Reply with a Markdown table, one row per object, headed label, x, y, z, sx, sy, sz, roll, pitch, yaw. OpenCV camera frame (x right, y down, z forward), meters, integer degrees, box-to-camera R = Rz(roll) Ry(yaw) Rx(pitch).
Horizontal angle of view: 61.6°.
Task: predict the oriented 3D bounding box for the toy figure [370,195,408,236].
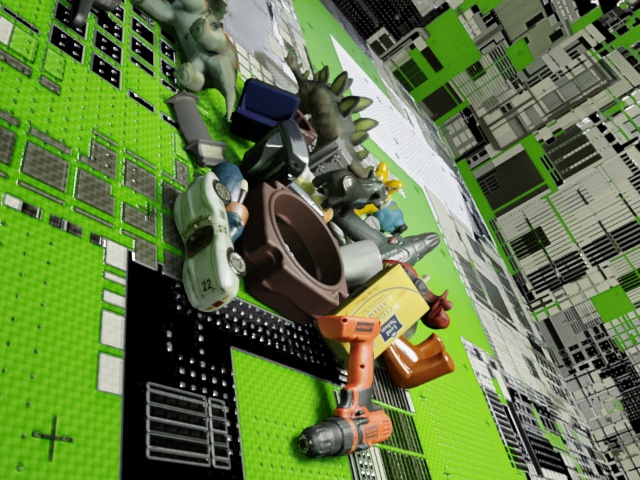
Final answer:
| label | x | y | z | sx | sy | sz | roll | pitch | yaw |
| --- | --- | --- | --- | --- | --- | --- | --- | --- | --- |
| toy figure | 0.162 | -0.086 | 1.416 | 0.180 | 0.082 | 0.089 | 54 | 4 | 11 |

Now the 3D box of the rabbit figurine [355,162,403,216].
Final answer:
| label | x | y | z | sx | sy | sz | roll | pitch | yaw |
| --- | --- | --- | --- | --- | --- | --- | --- | --- | --- |
| rabbit figurine | 0.111 | -0.118 | 1.300 | 0.122 | 0.162 | 0.173 | 52 | 3 | 18 |

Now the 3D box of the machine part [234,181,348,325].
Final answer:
| label | x | y | z | sx | sy | sz | roll | pitch | yaw |
| --- | --- | --- | --- | --- | --- | --- | --- | --- | --- |
| machine part | -0.047 | 0.018 | 0.862 | 0.201 | 0.087 | 0.201 | 36 | 31 | -37 |

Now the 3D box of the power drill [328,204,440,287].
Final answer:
| label | x | y | z | sx | sy | sz | roll | pitch | yaw |
| --- | --- | --- | --- | --- | --- | --- | --- | --- | --- |
| power drill | 0.120 | -0.015 | 1.142 | 0.232 | 0.086 | 0.207 | -34 | 82 | -28 |

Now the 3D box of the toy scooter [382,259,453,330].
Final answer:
| label | x | y | z | sx | sy | sz | roll | pitch | yaw |
| --- | --- | --- | --- | --- | --- | --- | --- | --- | --- |
| toy scooter | 0.182 | 0.099 | 1.003 | 0.184 | 0.075 | 0.135 | 41 | -15 | 0 |

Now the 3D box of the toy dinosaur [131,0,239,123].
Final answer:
| label | x | y | z | sx | sy | sz | roll | pitch | yaw |
| --- | --- | --- | --- | --- | --- | --- | --- | --- | --- |
| toy dinosaur | -0.214 | -0.370 | 1.002 | 0.192 | 0.131 | 0.404 | -5 | 70 | -64 |

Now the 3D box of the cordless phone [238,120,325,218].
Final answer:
| label | x | y | z | sx | sy | sz | roll | pitch | yaw |
| --- | --- | --- | --- | --- | --- | --- | --- | --- | --- |
| cordless phone | -0.044 | -0.101 | 0.929 | 0.184 | 0.146 | 0.089 | 43 | 47 | -16 |

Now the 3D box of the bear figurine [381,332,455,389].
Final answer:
| label | x | y | z | sx | sy | sz | roll | pitch | yaw |
| --- | --- | --- | --- | --- | --- | --- | --- | --- | --- |
| bear figurine | 0.141 | 0.171 | 0.991 | 0.195 | 0.132 | 0.120 | 59 | 7 | -9 |

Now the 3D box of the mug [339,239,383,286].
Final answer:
| label | x | y | z | sx | sy | sz | roll | pitch | yaw |
| --- | --- | --- | --- | --- | --- | --- | --- | --- | --- |
| mug | 0.048 | 0.050 | 1.001 | 0.107 | 0.109 | 0.081 | -8 | 70 | -18 |

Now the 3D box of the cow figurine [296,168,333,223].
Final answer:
| label | x | y | z | sx | sy | sz | roll | pitch | yaw |
| --- | --- | --- | --- | --- | --- | --- | --- | --- | --- |
| cow figurine | -0.036 | -0.108 | 1.074 | 0.167 | 0.068 | 0.098 | 51 | 18 | -16 |

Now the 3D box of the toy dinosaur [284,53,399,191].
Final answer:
| label | x | y | z | sx | sy | sz | roll | pitch | yaw |
| --- | --- | --- | --- | --- | --- | --- | --- | --- | --- |
| toy dinosaur | 0.026 | -0.268 | 1.229 | 0.105 | 0.198 | 0.471 | 10 | 49 | -56 |

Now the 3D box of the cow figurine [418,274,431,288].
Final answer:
| label | x | y | z | sx | sy | sz | roll | pitch | yaw |
| --- | --- | --- | --- | --- | --- | --- | --- | --- | --- |
| cow figurine | 0.194 | 0.099 | 1.243 | 0.194 | 0.085 | 0.127 | 42 | 28 | -22 |

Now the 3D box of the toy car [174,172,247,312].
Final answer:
| label | x | y | z | sx | sy | sz | roll | pitch | yaw |
| --- | --- | --- | --- | --- | --- | --- | --- | --- | --- |
| toy car | -0.148 | -0.003 | 0.701 | 0.056 | 0.073 | 0.202 | 28 | 36 | -50 |

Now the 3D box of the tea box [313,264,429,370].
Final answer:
| label | x | y | z | sx | sy | sz | roll | pitch | yaw |
| --- | --- | --- | --- | --- | --- | --- | --- | --- | --- |
| tea box | 0.086 | 0.127 | 0.890 | 0.169 | 0.068 | 0.098 | -38 | 94 | -25 |

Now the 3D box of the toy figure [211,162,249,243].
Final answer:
| label | x | y | z | sx | sy | sz | roll | pitch | yaw |
| --- | --- | --- | --- | --- | --- | --- | --- | --- | --- |
| toy figure | -0.136 | -0.050 | 0.797 | 0.057 | 0.064 | 0.154 | 30 | 37 | -40 |

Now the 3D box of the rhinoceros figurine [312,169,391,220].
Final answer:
| label | x | y | z | sx | sy | sz | roll | pitch | yaw |
| --- | --- | --- | --- | --- | --- | --- | --- | --- | --- |
| rhinoceros figurine | 0.067 | -0.096 | 1.044 | 0.190 | 0.112 | 0.073 | 10 | 54 | -57 |

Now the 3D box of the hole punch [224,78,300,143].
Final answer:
| label | x | y | z | sx | sy | sz | roll | pitch | yaw |
| --- | --- | --- | --- | --- | --- | --- | --- | --- | --- |
| hole punch | -0.105 | -0.212 | 0.979 | 0.142 | 0.115 | 0.092 | 16 | 52 | -11 |

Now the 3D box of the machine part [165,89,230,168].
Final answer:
| label | x | y | z | sx | sy | sz | roll | pitch | yaw |
| --- | --- | --- | --- | --- | --- | --- | --- | --- | --- |
| machine part | -0.198 | -0.177 | 0.875 | 0.084 | 0.039 | 0.139 | -16 | 76 | -58 |

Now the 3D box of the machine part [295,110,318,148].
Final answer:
| label | x | y | z | sx | sy | sz | roll | pitch | yaw |
| --- | --- | --- | --- | --- | --- | --- | --- | --- | --- |
| machine part | -0.088 | -0.256 | 1.129 | 0.179 | 0.056 | 0.179 | 38 | 19 | -16 |
